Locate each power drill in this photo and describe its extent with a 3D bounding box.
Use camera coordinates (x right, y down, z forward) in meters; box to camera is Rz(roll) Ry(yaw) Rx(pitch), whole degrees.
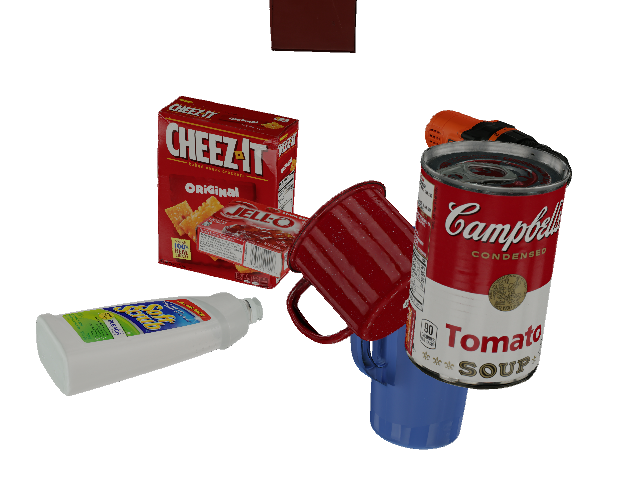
[{"bbox_3d":[0.170,-0.022,1.021,0.057,0.188,0.185,-16,27,-25],"label":"power drill"}]

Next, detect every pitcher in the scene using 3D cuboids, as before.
[{"bbox_3d":[0.111,0.113,1.226,0.149,0.243,0.145,7,17,7],"label":"pitcher"}]

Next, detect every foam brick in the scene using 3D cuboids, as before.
[{"bbox_3d":[-0.007,-0.199,0.969,0.078,0.051,0.053,1,17,-3],"label":"foam brick"}]

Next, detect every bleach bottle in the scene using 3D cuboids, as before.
[{"bbox_3d":[-0.185,0.102,1.211,0.250,0.068,0.103,-13,32,-30],"label":"bleach bottle"}]

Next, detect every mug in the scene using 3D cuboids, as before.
[{"bbox_3d":[0.027,0.026,0.769,0.117,0.081,0.093,-43,-22,3],"label":"mug"}]

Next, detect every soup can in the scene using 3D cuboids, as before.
[{"bbox_3d":[0.077,0.011,0.509,0.068,0.102,0.068,3,23,-1],"label":"soup can"}]

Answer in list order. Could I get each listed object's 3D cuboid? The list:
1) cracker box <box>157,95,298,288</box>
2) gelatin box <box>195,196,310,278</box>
[{"bbox_3d":[-0.119,-0.057,1.336,0.164,0.214,0.072,13,30,16],"label":"cracker box"},{"bbox_3d":[-0.056,-0.005,0.953,0.089,0.030,0.073,18,30,21],"label":"gelatin box"}]
